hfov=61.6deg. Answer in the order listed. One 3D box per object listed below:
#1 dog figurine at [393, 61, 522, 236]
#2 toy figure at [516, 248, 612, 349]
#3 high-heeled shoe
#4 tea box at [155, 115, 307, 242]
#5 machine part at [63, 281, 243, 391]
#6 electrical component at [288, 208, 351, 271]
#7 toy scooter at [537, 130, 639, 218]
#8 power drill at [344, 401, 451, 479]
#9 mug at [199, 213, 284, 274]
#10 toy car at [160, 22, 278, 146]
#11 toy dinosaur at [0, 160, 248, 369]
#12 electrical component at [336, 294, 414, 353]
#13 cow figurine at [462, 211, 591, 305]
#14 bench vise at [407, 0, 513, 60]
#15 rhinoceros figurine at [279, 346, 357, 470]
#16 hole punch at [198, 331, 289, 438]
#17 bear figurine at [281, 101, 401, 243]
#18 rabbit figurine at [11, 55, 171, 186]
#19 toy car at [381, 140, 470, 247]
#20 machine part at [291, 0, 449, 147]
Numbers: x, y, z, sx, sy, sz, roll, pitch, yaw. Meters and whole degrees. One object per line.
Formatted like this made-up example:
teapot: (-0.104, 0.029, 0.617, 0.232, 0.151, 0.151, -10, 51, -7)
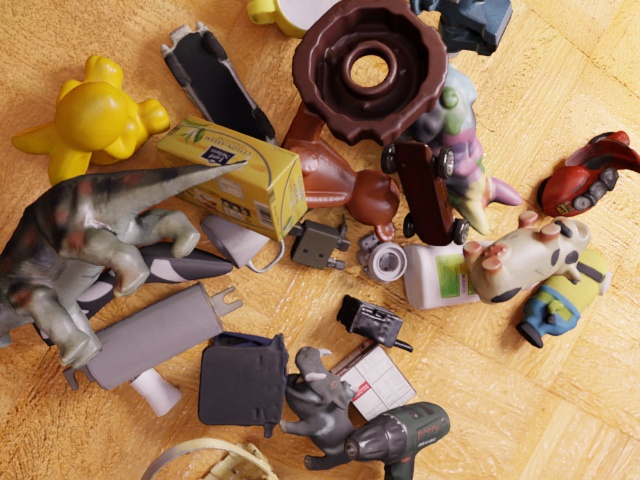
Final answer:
dog figurine: (0.194, -0.114, 0.743, 0.108, 0.191, 0.219, -42, 90, -12)
toy figure: (0.391, 0.091, 0.867, 0.180, 0.082, 0.089, -42, 107, -4)
high-heeled shoe: (-0.242, 0.077, 0.690, 0.249, 0.086, 0.145, 6, 103, -6)
tea box: (-0.106, -0.076, 0.655, 0.170, 0.098, 0.068, 25, 57, 22)
machine part: (-0.219, 0.125, 0.712, 0.243, 0.079, 0.079, -26, 103, -9)
electrical component: (-0.003, -0.002, 0.771, 0.102, 0.045, 0.078, 12, 123, -13)
toy scooter: (0.430, -0.101, 0.823, 0.184, 0.135, 0.075, -45, 107, -4)
power drill: (0.099, 0.340, 0.790, 0.232, 0.086, 0.207, -7, 106, -47)
mug: (-0.088, -0.016, 0.726, 0.107, 0.081, 0.109, -43, 97, -13)
toy car: (-0.129, -0.185, 0.706, 0.073, 0.056, 0.201, -33, 103, -1)
toy dinosaur: (-0.274, 0.010, 0.586, 0.192, 0.131, 0.405, 43, 91, 0)
electrical component: (0.090, 0.126, 0.794, 0.119, 0.075, 0.047, 21, 92, -12)
cow figurine: (0.303, 0.028, 0.765, 0.195, 0.086, 0.127, -27, 128, -12)
bench vise: (0.138, -0.339, 0.713, 0.241, 0.223, 0.129, 23, 86, 13)
rhinoceros figurine: (0.002, 0.241, 0.766, 0.112, 0.073, 0.190, -15, 107, 20)
hole punch: (-0.103, 0.187, 0.735, 0.116, 0.092, 0.142, 6, 92, -6)
bear figurine: (0.037, -0.083, 0.727, 0.196, 0.132, 0.120, 21, 63, -10)
rabbit figurine: (-0.266, -0.138, 0.615, 0.162, 0.173, 0.121, -39, 109, -11)
toy car: (0.143, -0.061, 0.713, 0.053, 0.089, 0.201, -60, 144, -27)
machine part: (0.058, -0.198, 0.635, 0.179, 0.056, 0.179, -1, 85, 8)
